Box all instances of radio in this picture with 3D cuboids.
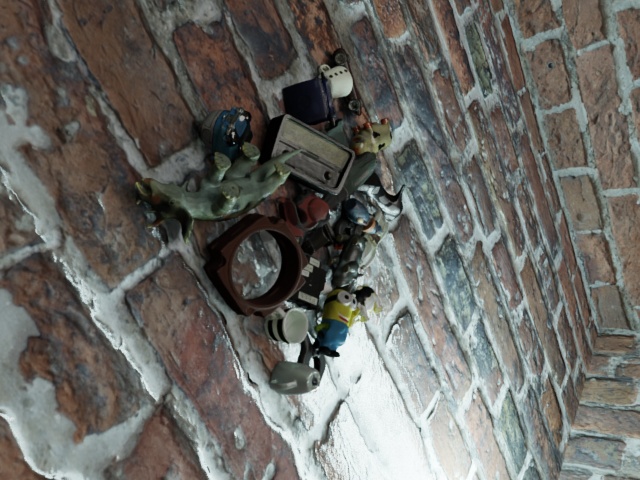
[{"bbox_3d":[-0.033,-0.209,1.356,0.229,0.073,0.131,23,83,-29],"label":"radio"}]

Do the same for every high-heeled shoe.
[{"bbox_3d":[0.153,-0.129,1.643,0.249,0.145,0.086,9,39,-22],"label":"high-heeled shoe"}]

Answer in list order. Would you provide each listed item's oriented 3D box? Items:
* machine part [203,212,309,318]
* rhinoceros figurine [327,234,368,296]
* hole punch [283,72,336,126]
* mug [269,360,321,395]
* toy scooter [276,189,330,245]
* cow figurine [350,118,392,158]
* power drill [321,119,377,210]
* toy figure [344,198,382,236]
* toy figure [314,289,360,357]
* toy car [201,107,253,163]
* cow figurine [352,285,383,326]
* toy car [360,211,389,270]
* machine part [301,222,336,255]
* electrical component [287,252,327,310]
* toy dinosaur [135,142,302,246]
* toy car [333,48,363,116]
[{"bbox_3d":[-0.138,0.057,1.202,0.201,0.087,0.201,-41,118,-25],"label":"machine part"},{"bbox_3d":[0.075,0.073,1.476,0.112,0.073,0.190,27,76,-58],"label":"rhinoceros figurine"},{"bbox_3d":[-0.029,-0.359,1.410,0.092,0.116,0.142,-13,94,-41],"label":"hole punch"},{"bbox_3d":[-0.060,0.331,1.277,0.109,0.107,0.080,3,81,-51],"label":"mug"},{"bbox_3d":[-0.052,-0.072,1.369,0.184,0.075,0.135,-45,118,-38],"label":"toy scooter"},{"bbox_3d":[0.152,-0.292,1.631,0.195,0.086,0.127,-29,100,-48],"label":"cow figurine"},{"bbox_3d":[0.045,-0.215,1.480,0.232,0.086,0.207,-36,104,-24],"label":"power drill"},{"bbox_3d":[0.124,-0.061,1.523,0.154,0.058,0.064,43,60,-42],"label":"toy figure"},{"bbox_3d":[0.036,0.210,1.382,0.082,0.089,0.180,49,51,-48],"label":"toy figure"},{"bbox_3d":[-0.211,-0.230,1.180,0.103,0.161,0.109,22,68,3],"label":"toy car"},{"bbox_3d":[0.105,0.186,1.515,0.167,0.068,0.098,-21,95,-52],"label":"cow figurine"},{"bbox_3d":[0.148,-0.001,1.601,0.073,0.056,0.202,54,48,-30],"label":"toy car"},{"bbox_3d":[-0.003,-0.004,1.441,0.139,0.039,0.084,-39,119,-50],"label":"machine part"},{"bbox_3d":[-0.042,0.102,1.368,0.114,0.058,0.134,32,61,-44],"label":"electrical component"},{"bbox_3d":[-0.192,-0.100,1.146,0.405,0.192,0.131,-21,74,-53],"label":"toy dinosaur"},{"bbox_3d":[0.081,-0.462,1.585,0.089,0.053,0.202,-66,140,-71],"label":"toy car"}]
